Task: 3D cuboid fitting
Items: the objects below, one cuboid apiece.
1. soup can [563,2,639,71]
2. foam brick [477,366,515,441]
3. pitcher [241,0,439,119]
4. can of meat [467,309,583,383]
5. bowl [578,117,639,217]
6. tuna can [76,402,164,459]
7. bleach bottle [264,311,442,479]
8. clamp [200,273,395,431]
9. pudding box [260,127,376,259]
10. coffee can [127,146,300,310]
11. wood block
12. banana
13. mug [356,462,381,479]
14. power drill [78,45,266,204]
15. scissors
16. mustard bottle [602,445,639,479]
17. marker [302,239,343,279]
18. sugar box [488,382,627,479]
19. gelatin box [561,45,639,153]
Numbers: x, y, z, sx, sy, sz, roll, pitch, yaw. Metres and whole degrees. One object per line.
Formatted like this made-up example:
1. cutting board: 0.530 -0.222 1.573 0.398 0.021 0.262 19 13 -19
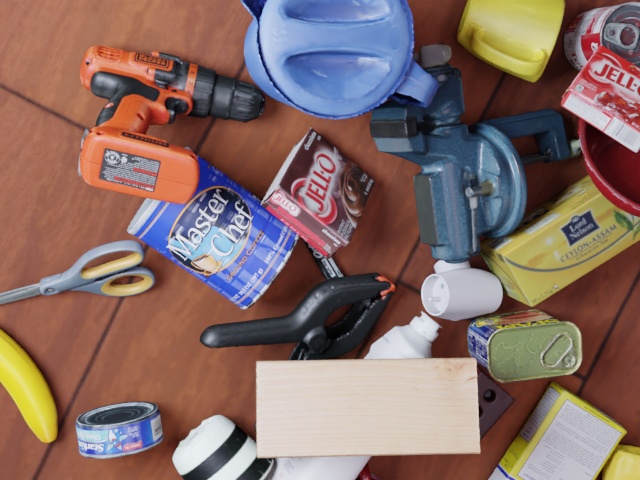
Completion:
1. soup can: 0.300 -0.206 1.098 0.068 0.102 0.068 -1 97 -9
2. foam brick: 0.161 0.179 1.152 0.053 0.051 0.078 40 89 -12
3. pitcher: 0.004 -0.174 0.984 0.145 0.243 0.149 -20 100 -6
4. can of meat: 0.215 0.110 1.135 0.102 0.084 0.057 -6 98 -8
5. bowl: 0.322 -0.077 1.048 0.162 0.055 0.162 4 61 -8
6. tuna can: -0.203 0.191 1.078 0.086 0.086 0.034 -8 97 -8
7. bleach bottle: 0.041 0.182 1.107 0.068 0.103 0.251 39 90 -18
8. clamp: -0.011 0.108 1.110 0.209 0.036 0.164 -29 130 -15
9. pudding box: 0.000 -0.048 1.070 0.090 0.113 0.039 39 128 -12
10. coffee can: -0.105 -0.011 1.059 0.140 0.103 0.103 35 91 -12
11. wood block: 0.041 0.160 1.024 0.206 0.090 0.091 -1 82 -4
12. banana: -0.331 0.125 1.077 0.197 0.037 0.070 39 107 -10
13. mug: 0.044 0.290 1.132 0.093 0.081 0.117 3 97 -9
14. power drill: -0.144 -0.111 1.005 0.184 0.187 0.057 10 125 -8
15. scissors: -0.254 0.051 1.081 0.202 0.016 0.096 -23 145 19
16. mustard bottle: 0.349 0.332 1.198 0.096 0.058 0.192 13 95 -13
17. marker: -0.007 0.001 1.119 0.020 0.020 0.121 -31 101 -4
18. sugar box: 0.251 0.256 1.180 0.093 0.048 0.176 33 95 -11
19. gelatin box: 0.286 -0.137 1.023 0.089 0.030 0.073 35 60 9
